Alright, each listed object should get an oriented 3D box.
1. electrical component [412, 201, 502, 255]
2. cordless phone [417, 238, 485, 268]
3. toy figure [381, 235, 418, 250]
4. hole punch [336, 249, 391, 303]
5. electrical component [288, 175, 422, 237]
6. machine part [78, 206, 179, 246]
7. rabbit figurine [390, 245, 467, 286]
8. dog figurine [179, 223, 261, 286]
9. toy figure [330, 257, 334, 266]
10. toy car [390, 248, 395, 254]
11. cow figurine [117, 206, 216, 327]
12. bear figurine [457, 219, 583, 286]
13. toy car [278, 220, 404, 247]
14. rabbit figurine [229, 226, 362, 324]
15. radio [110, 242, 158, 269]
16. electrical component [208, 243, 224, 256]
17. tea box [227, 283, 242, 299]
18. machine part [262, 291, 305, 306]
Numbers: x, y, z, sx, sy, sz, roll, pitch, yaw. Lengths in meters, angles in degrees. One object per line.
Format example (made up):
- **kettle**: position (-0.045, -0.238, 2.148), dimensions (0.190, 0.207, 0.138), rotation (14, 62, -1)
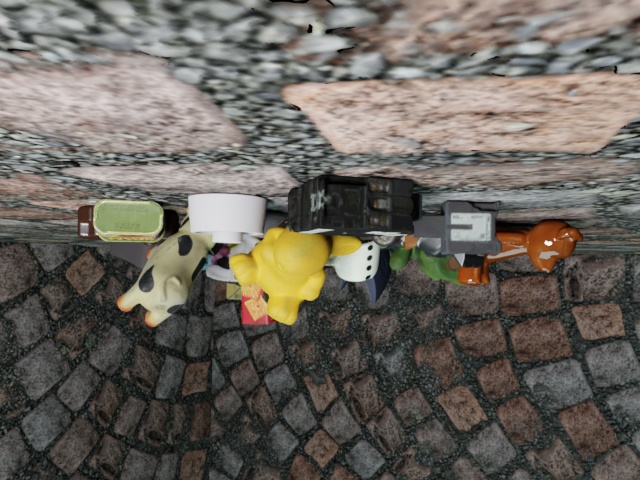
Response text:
- **electrical component**: position (0.183, -0.015, 0.728), dimensions (0.119, 0.074, 0.047), rotation (-3, 176, 5)
- **cordless phone**: position (0.183, -0.014, 0.908), dimensions (0.184, 0.088, 0.146), rotation (13, -176, 32)
- **toy figure**: position (0.149, -0.007, 1.012), dimensions (0.155, 0.064, 0.057), rotation (0, 153, 15)
- **hole punch**: position (0.099, 0.051, 1.091), dimensions (0.092, 0.115, 0.142), rotation (24, -142, 16)
- **electrical component**: position (0.042, -0.034, 0.592), dimensions (0.134, 0.058, 0.115), rotation (2, 179, -22)
- **machine part**: position (-0.331, -0.024, 0.934), dimensions (0.179, 0.056, 0.179), rotation (2, 176, 0)
- **rabbit figurine**: position (0.216, 0.024, 1.106), dimensions (0.159, 0.121, 0.170), rotation (-5, -166, -25)
- **dog figurine**: position (-0.199, 0.015, 1.062), dimensions (0.191, 0.108, 0.219), rotation (20, 179, -7)
- **toy figure**: position (-0.001, -0.004, 0.962), dimensions (0.180, 0.089, 0.082), rotation (10, 173, -11)
- **toy car**: position (0.117, 0.013, 1.259), dimensions (0.073, 0.056, 0.202), rotation (-4, -166, -35)
- **cow figurine**: position (-0.203, 0.023, 0.795), dimensions (0.127, 0.195, 0.085), rotation (-26, 121, 37)
- **bear figurine**: position (0.358, 0.025, 0.958), dimensions (0.196, 0.131, 0.120), rotation (6, 180, 25)
- **toy car**: position (0.031, -0.023, 0.830), dimensions (0.202, 0.053, 0.089), rotation (2, -162, 10)
- **rabbit figurine**: position (-0.023, 0.025, 0.703), dimensions (0.162, 0.122, 0.173), rotation (-33, 172, -16)
- **radio**: position (-0.326, 0.014, 1.184), dimensions (0.131, 0.073, 0.229), rotation (20, -169, 38)
- **electrical component**: position (-0.189, -0.004, 0.907), dimensions (0.078, 0.102, 0.045), rotation (9, 145, 27)
- **tea box**: position (-0.167, 0.055, 1.272), dimensions (0.068, 0.169, 0.098), rotation (-2, 174, 26)
- **machine part**: position (-0.062, 0.051, 1.006), dimensions (0.079, 0.079, 0.243), rotation (1, -144, 1)
